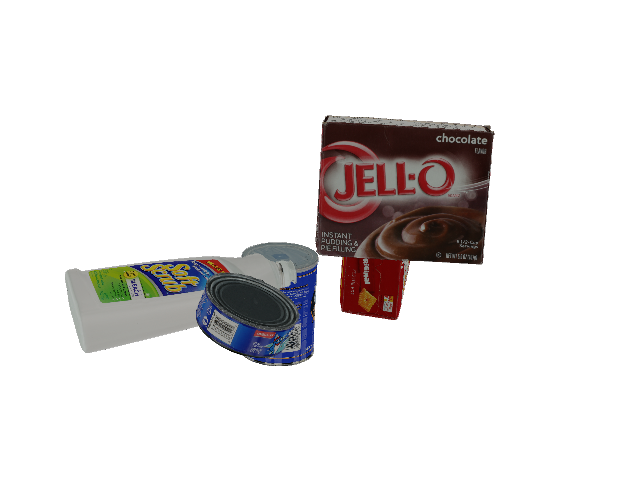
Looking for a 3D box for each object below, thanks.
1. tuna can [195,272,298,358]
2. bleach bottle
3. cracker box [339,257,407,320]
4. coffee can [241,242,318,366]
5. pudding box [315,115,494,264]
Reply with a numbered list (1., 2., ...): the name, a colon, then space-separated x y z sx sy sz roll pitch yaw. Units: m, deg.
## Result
1. tuna can: -0.064 0.065 0.926 0.086 0.034 0.086 20 22 -9
2. bleach bottle: -0.152 0.056 1.200 0.250 0.068 0.103 -12 36 -17
3. cracker box: 0.072 -0.031 1.225 0.072 0.164 0.213 6 23 8
4. coffee can: -0.057 0.085 1.446 0.103 0.140 0.103 2 20 -1
5. pudding box: 0.055 -0.034 0.708 0.113 0.090 0.039 3 17 1
